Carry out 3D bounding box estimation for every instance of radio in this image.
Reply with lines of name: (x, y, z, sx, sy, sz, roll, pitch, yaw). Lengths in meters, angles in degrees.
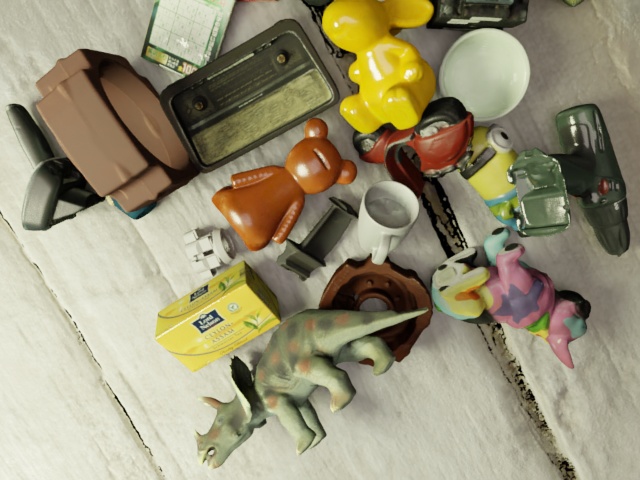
radio: (-0.100, -0.205, 0.760, 0.230, 0.073, 0.131, -27, 111, 7)

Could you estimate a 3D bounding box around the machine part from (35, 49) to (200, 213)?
machine part: (-0.264, -0.145, 0.723, 0.087, 0.201, 0.201, -33, 100, 11)

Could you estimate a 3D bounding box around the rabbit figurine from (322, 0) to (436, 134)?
rabbit figurine: (0.080, -0.245, 0.691, 0.173, 0.122, 0.162, 45, 77, -27)

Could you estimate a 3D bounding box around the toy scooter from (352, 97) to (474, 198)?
toy scooter: (0.143, -0.118, 0.761, 0.184, 0.075, 0.135, -9, 120, 40)

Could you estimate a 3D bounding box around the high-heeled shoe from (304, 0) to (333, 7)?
high-heeled shoe: (-0.007, -0.420, 0.669, 0.086, 0.145, 0.248, -4, 103, -27)

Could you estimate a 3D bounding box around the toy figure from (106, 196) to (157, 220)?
toy figure: (-0.312, -0.101, 0.809, 0.154, 0.064, 0.058, 52, 137, -4)

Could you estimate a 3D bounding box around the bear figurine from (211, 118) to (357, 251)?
bear figurine: (-0.053, -0.079, 0.789, 0.196, 0.132, 0.120, -42, 100, -8)

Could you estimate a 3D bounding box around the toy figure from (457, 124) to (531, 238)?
toy figure: (0.263, -0.083, 0.778, 0.089, 0.082, 0.180, -32, 102, 7)

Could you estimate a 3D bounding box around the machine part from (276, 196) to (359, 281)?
machine part: (-0.002, -0.002, 0.818, 0.139, 0.039, 0.084, -49, 130, 3)

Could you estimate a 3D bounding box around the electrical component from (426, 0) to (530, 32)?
electrical component: (0.207, -0.309, 0.702, 0.115, 0.134, 0.058, 1, 103, 0)

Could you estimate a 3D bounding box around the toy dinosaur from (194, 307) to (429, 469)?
toy dinosaur: (-0.028, 0.182, 0.792, 0.192, 0.131, 0.404, 44, 108, 18)

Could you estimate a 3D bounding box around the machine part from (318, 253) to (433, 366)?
machine part: (0.083, 0.107, 0.841, 0.179, 0.056, 0.179, 1, 103, 3)

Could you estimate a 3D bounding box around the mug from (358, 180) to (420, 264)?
mug: (0.093, -0.014, 0.779, 0.081, 0.107, 0.109, 6, 62, -4)

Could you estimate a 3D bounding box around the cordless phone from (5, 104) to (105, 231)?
cordless phone: (-0.400, -0.111, 0.764, 0.089, 0.147, 0.184, -25, 102, -1)

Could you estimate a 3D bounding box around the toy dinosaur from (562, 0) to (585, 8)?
toy dinosaur: (0.305, -0.360, 0.653, 0.471, 0.198, 0.105, 27, 101, -4)

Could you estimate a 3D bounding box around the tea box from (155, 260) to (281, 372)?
tea box: (-0.157, 0.119, 0.832, 0.170, 0.068, 0.098, -32, 123, 11)

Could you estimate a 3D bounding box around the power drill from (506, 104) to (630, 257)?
power drill: (0.354, -0.065, 0.735, 0.207, 0.086, 0.231, -18, 96, -32)

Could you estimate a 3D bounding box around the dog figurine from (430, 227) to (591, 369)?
dog figurine: (0.293, 0.106, 0.808, 0.191, 0.108, 0.219, -34, 102, 8)
